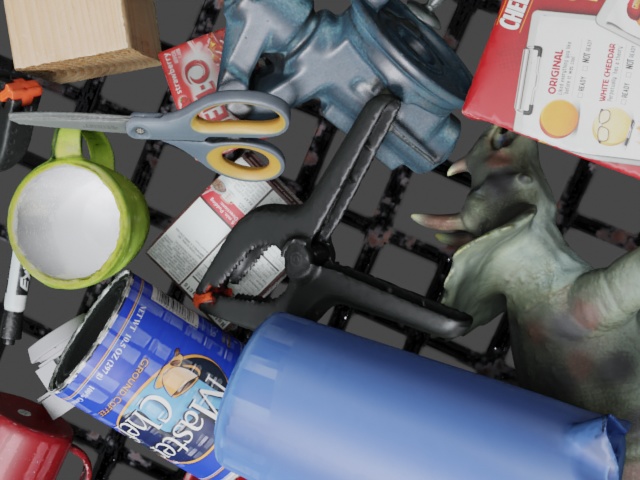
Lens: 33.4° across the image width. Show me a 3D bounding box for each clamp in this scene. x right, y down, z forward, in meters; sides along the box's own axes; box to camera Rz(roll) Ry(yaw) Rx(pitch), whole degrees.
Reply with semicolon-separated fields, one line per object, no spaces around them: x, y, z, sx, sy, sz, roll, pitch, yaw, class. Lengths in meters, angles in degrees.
-0.273;-0.089;0.818;0.172;0.039;0.120;-37;86;38;clamp
-0.005;0.001;0.734;0.210;0.036;0.164;-14;84;33;clamp

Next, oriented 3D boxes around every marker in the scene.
-0.240;0.025;0.855;0.020;0.020;0.121;11;94;9;marker

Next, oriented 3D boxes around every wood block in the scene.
-0.187;-0.231;0.801;0.091;0.090;0.206;-9;90;9;wood block

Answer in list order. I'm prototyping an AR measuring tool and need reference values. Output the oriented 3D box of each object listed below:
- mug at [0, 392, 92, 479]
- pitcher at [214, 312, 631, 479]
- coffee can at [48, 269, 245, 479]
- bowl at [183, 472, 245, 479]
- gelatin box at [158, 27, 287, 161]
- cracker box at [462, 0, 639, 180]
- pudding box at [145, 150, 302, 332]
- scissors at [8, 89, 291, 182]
-0.233;0.175;0.832;0.117;0.093;0.081;25;91;-23;mug
0.060;0.143;0.677;0.243;0.145;0.149;20;85;11;pitcher
-0.108;0.101;0.771;0.140;0.103;0.103;35;98;-16;coffee can
-0.039;0.222;0.811;0.162;0.055;0.162;0;93;9;bowl
-0.074;-0.113;0.816;0.073;0.030;0.089;-19;89;9;gelatin box
0.221;-0.118;0.671;0.214;0.072;0.164;23;99;16;cracker box
-0.063;0.001;0.815;0.090;0.039;0.113;46;101;2;pudding box
-0.111;-0.069;0.754;0.202;0.096;0.016;-5;53;19;scissors
